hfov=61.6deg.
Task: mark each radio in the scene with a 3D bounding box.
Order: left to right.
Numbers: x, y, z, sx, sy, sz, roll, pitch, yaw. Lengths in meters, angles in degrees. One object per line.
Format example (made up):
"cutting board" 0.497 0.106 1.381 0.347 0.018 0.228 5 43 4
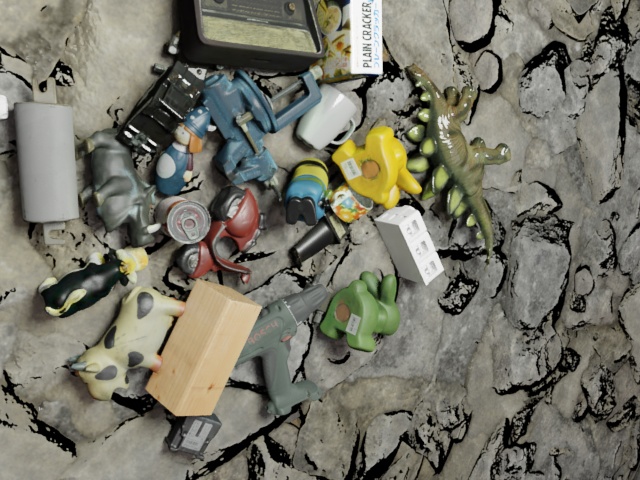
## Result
"radio" -0.110 -0.354 0.875 0.229 0.073 0.131 -7 85 -36

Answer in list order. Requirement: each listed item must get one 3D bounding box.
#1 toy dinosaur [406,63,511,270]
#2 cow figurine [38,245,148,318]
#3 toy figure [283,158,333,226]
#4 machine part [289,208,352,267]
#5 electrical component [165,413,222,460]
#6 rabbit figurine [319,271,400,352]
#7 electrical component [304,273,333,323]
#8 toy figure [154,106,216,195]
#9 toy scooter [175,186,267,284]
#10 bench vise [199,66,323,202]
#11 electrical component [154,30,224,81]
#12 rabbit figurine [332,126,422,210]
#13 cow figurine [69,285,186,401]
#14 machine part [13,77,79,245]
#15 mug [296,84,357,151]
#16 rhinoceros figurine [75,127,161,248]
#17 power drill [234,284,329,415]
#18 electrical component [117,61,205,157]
"toy dinosaur" 0.295 -0.157 1.147 0.198 0.105 0.471 -37 105 -10
"cow figurine" -0.344 0.059 0.833 0.167 0.098 0.068 -32 106 -20
"toy figure" -0.020 -0.085 0.945 0.082 0.180 0.089 26 111 -6
"machine part" -0.002 -0.003 1.044 0.139 0.039 0.084 -42 123 -18
"electrical component" -0.219 0.327 0.974 0.074 0.048 0.119 35 83 -29
"rabbit figurine" 0.100 0.143 1.099 0.170 0.121 0.159 15 84 -48
"electrical component" -0.006 0.115 1.069 0.063 0.021 0.094 23 86 -30
"toy figure" -0.219 -0.143 0.858 0.064 0.058 0.154 26 116 -10
"toy scooter" -0.153 0.004 0.941 0.135 0.075 0.184 38 83 -28
"bench vise" -0.085 -0.206 0.917 0.240 0.129 0.223 -36 112 -11
"electrical component" -0.210 -0.292 0.876 0.102 0.045 0.078 18 88 -30
"rabbit figurine" 0.128 -0.146 1.029 0.162 0.122 0.173 54 31 -7
"cow figurine" -0.317 0.167 0.872 0.127 0.086 0.195 28 81 -25
"machine part" -0.400 -0.112 0.785 0.079 0.079 0.243 -4 101 -28
"mug" 0.011 -0.216 0.998 0.107 0.081 0.109 -52 134 0
"rhinoceros figurine" -0.313 -0.079 0.836 0.112 0.073 0.190 -20 97 -46
"power drill" -0.060 0.213 1.018 0.232 0.086 0.207 -23 113 -18
"electrical component" -0.239 -0.206 0.824 0.058 0.115 0.134 41 40 -29
